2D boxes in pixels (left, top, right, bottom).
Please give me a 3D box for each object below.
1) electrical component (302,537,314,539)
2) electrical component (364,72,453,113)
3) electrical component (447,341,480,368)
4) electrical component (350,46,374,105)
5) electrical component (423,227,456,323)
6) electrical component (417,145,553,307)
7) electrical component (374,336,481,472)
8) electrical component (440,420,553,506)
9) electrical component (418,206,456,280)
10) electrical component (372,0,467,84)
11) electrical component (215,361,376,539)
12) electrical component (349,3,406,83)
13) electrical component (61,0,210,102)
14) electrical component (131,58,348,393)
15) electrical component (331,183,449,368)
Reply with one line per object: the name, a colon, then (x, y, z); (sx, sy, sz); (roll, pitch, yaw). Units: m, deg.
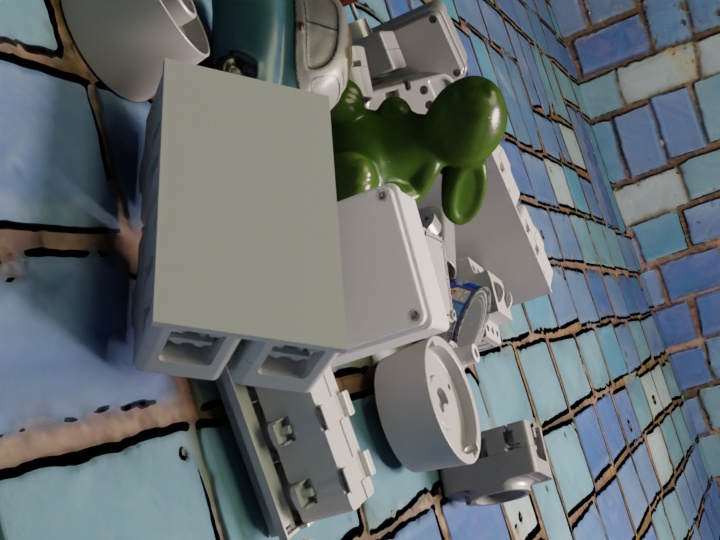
electrical component: (-0.038, 0.183, 0.637); (0.046, 0.040, 0.040); (-31, 101, -74)
electrical component: (0.041, -0.158, 1.047); (0.059, 0.095, 0.053); (-148, -137, -68)
electrical component: (0.077, 0.084, 0.977); (0.048, 0.062, 0.048); (51, 28, -41)
electrical component: (-0.017, -0.174, 0.988); (0.055, 0.055, 0.047); (-8, 83, -69)
electrical component: (0.045, 0.016, 0.970); (0.062, 0.061, 0.096); (18, 62, -64)
electrical component: (0.124, -0.051, 1.154); (0.186, 0.105, 0.060); (65, 22, -14)
electrical component: (0.050, 0.114, 0.886); (0.108, 0.060, 0.108); (51, 28, -41)
electrical component: (0.121, 0.176, 0.964); (0.050, 0.089, 0.055); (35, 40, -57)
electrical component: (0.066, -0.035, 1.082); (0.079, 0.044, 0.077); (53, 27, -38)
electrical component: (0.046, -0.216, 1.098); (0.078, 0.113, 0.057); (62, 19, -20)
electrical component: (-0.041, 0.096, 0.673); (0.121, 0.063, 0.079); (70, 21, 0)
electrical component: (-0.003, -0.219, 1.045); (0.076, 0.066, 0.047); (68, 21, -5)
electrical component: (-0.142, -0.163, 0.687); (0.099, 0.064, 0.099); (60, 10, -17)
electrical component: (-0.073, -0.026, 0.631); (0.105, 0.060, 0.186); (10, 53, -20)
electrical component: (-0.003, 0.007, 0.783); (0.056, 0.109, 0.108); (20, 53, -67)
